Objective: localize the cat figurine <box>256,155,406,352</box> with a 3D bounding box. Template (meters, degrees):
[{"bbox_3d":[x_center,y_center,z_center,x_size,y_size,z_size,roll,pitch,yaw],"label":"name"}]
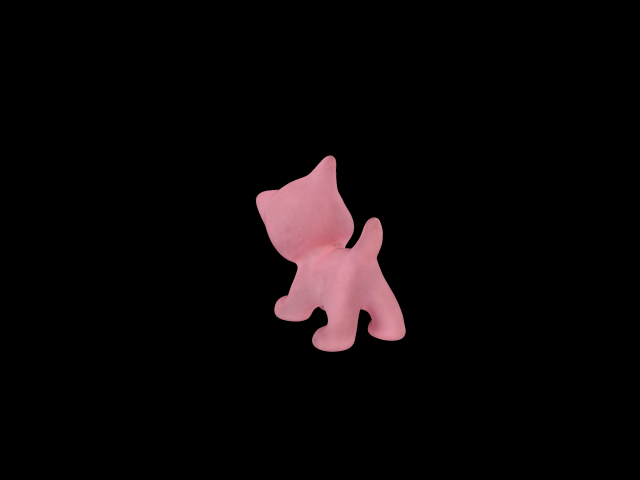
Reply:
[{"bbox_3d":[0.004,0.001,0.400,0.067,0.118,0.127,-7,14,-30],"label":"cat figurine"}]
